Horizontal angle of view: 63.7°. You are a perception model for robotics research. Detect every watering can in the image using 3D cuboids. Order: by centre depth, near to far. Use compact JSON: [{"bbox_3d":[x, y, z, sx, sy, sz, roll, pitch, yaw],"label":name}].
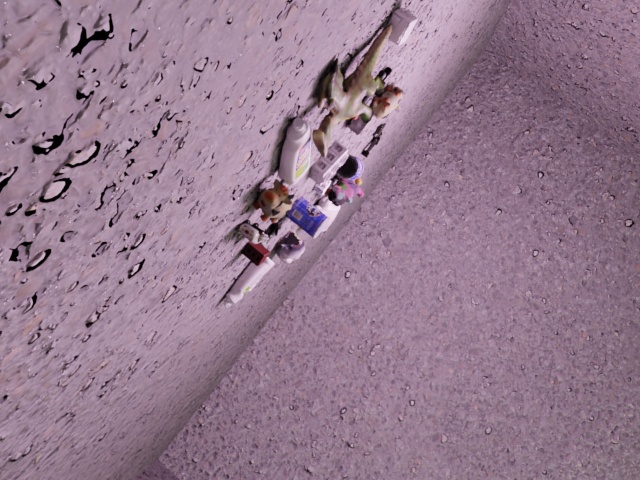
[{"bbox_3d":[0.007,-0.119,2.358,0.220,0.104,0.352,-59,168,26],"label":"watering can"}]

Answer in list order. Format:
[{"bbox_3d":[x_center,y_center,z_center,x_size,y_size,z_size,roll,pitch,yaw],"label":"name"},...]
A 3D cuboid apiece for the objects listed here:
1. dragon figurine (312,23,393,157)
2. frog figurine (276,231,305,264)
[{"bbox_3d":[0.080,-0.421,1.397,0.244,0.123,0.407,-11,123,-69],"label":"dragon figurine"},{"bbox_3d":[-0.134,0.054,2.271,0.141,0.123,0.155,-72,177,-47],"label":"frog figurine"}]
